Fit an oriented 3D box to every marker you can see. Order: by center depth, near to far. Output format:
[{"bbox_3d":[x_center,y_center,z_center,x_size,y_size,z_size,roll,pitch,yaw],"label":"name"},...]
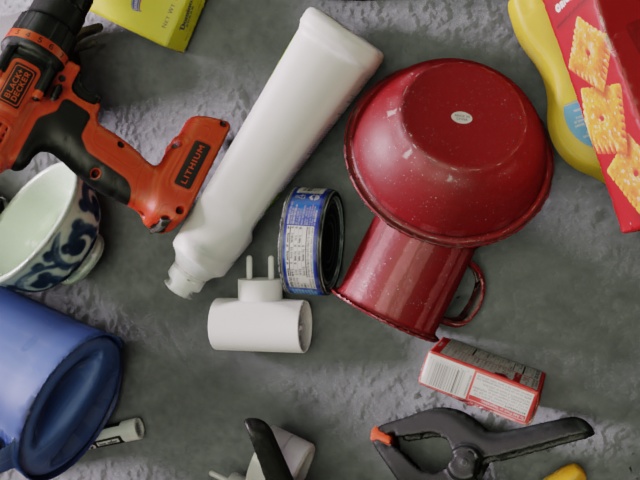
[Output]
[{"bbox_3d":[-0.213,0.178,0.941,0.121,0.020,0.020,-14,89,16],"label":"marker"}]

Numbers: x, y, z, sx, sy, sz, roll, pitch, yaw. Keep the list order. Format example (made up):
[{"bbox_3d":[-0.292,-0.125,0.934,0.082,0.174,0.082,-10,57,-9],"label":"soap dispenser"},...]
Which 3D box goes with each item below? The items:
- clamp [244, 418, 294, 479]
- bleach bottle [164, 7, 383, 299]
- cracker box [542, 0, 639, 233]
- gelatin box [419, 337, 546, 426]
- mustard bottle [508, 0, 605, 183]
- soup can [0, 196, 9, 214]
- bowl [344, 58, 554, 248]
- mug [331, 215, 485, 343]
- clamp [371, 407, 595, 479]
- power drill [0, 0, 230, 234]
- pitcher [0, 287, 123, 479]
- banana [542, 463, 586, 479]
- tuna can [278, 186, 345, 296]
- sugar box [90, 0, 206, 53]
[{"bbox_3d":[-0.029,0.256,0.838,0.210,0.036,0.164,40,94,-18],"label":"clamp"},{"bbox_3d":[-0.047,-0.059,0.840,0.068,0.102,0.251,35,101,1],"label":"bleach bottle"},{"bbox_3d":[0.256,-0.130,0.732,0.164,0.072,0.214,-17,88,-18],"label":"cracker box"},{"bbox_3d":[0.125,0.107,0.816,0.089,0.073,0.030,20,99,13],"label":"gelatin box"},{"bbox_3d":[0.213,-0.106,0.788,0.096,0.058,0.191,-18,88,0],"label":"mustard bottle"},{"bbox_3d":[-0.335,-0.035,0.940,0.102,0.068,0.068,33,100,12],"label":"soup can"},{"bbox_3d":[0.100,-0.077,0.782,0.162,0.055,0.162,2,64,-4],"label":"bowl"},{"bbox_3d":[0.077,0.027,0.825,0.117,0.093,0.081,24,94,-18],"label":"mug"},{"bbox_3d":[0.118,0.186,0.823,0.172,0.039,0.120,4,65,26],"label":"clamp"},{"bbox_3d":[-0.170,-0.104,0.848,0.187,0.057,0.184,28,72,-14],"label":"power drill"},{"bbox_3d":[-0.301,0.097,0.895,0.243,0.149,0.145,24,85,19],"label":"pitcher"},{"bbox_3d":[0.163,0.268,0.834,0.069,0.037,0.198,4,95,-2],"label":"banana"},{"bbox_3d":[-0.006,0.001,0.841,0.034,0.086,0.086,4,94,14],"label":"tuna can"},{"bbox_3d":[-0.177,-0.236,0.899,0.176,0.048,0.093,26,99,12],"label":"sugar box"}]
